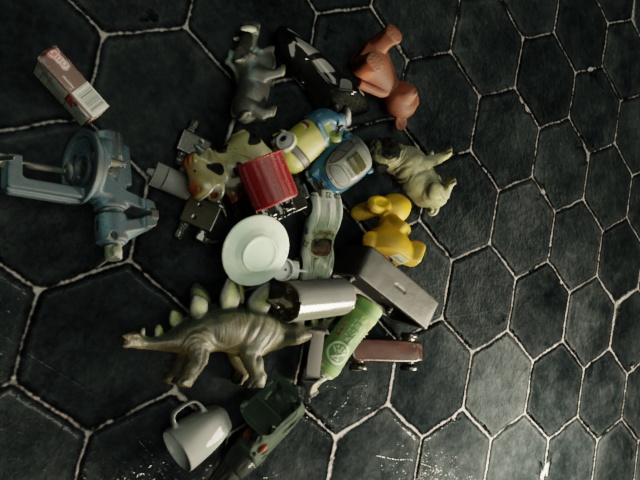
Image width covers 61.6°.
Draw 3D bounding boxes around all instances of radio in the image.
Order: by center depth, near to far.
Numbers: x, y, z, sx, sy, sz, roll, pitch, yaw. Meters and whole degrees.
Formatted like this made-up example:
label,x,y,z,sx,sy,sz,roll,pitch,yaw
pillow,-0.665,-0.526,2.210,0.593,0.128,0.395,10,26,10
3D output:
label,x,y,z,sx,sy,sz,roll,pitch,yaw
radio,0.130,0.099,1.141,0.229,0.131,0.073,40,70,-27

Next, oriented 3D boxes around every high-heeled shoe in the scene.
label,x,y,z,sx,sy,sz,roll,pitch,yaw
high-heeled shoe,0.004,-0.345,1.114,0.248,0.086,0.145,12,51,-50

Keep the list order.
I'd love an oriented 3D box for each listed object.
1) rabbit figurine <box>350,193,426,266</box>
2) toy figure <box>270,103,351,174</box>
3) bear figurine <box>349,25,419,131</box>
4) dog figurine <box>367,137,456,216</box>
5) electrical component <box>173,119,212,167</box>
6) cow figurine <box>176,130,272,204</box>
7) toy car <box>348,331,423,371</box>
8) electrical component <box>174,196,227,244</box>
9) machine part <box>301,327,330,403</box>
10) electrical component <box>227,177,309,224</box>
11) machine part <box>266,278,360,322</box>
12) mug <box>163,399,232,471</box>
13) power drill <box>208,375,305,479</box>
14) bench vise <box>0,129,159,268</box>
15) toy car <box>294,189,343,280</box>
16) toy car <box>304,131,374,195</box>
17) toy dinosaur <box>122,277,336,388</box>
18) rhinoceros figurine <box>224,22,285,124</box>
label,x,y,z,sx,sy,sz,roll,pitch,yaw
rabbit figurine,0.145,-0.033,1.180,0.162,0.122,0.173,31,60,-19
toy figure,-0.016,-0.201,1.064,0.180,0.082,0.089,-34,104,-18
bear figurine,0.158,-0.340,1.162,0.195,0.132,0.120,42,71,-19
dog figurine,0.191,-0.141,1.206,0.190,0.121,0.172,-2,80,-22
electrical component,-0.229,-0.169,0.976,0.063,0.021,0.094,24,77,-31
cow figurine,-0.166,-0.133,0.955,0.127,0.085,0.195,51,43,-16
toy car,0.143,0.246,1.197,0.202,0.053,0.089,7,76,-29
electrical component,-0.212,-0.039,0.977,0.078,0.045,0.102,17,78,-9
machine part,-0.010,0.236,1.031,0.084,0.039,0.138,16,81,-72
electrical component,-0.090,-0.071,1.011,0.134,0.115,0.058,-28,107,-27
machine part,-0.010,0.112,1.024,0.243,0.079,0.079,0,90,-49
mug,-0.218,0.333,0.959,0.107,0.081,0.109,-28,101,-41
power drill,-0.109,0.347,0.966,0.232,0.086,0.207,-37,151,-35
bench vise,-0.373,-0.076,0.816,0.240,0.129,0.223,10,77,-50
toy car,-0.002,-0.003,1.085,0.073,0.056,0.201,3,104,-33
toy car,0.050,-0.158,1.107,0.162,0.103,0.109,-44,111,-26
toy dinosaur,-0.137,0.171,0.991,0.471,0.105,0.198,12,80,-43
rhinoceros figurine,-0.129,-0.312,1.015,0.112,0.073,0.190,5,89,-22
